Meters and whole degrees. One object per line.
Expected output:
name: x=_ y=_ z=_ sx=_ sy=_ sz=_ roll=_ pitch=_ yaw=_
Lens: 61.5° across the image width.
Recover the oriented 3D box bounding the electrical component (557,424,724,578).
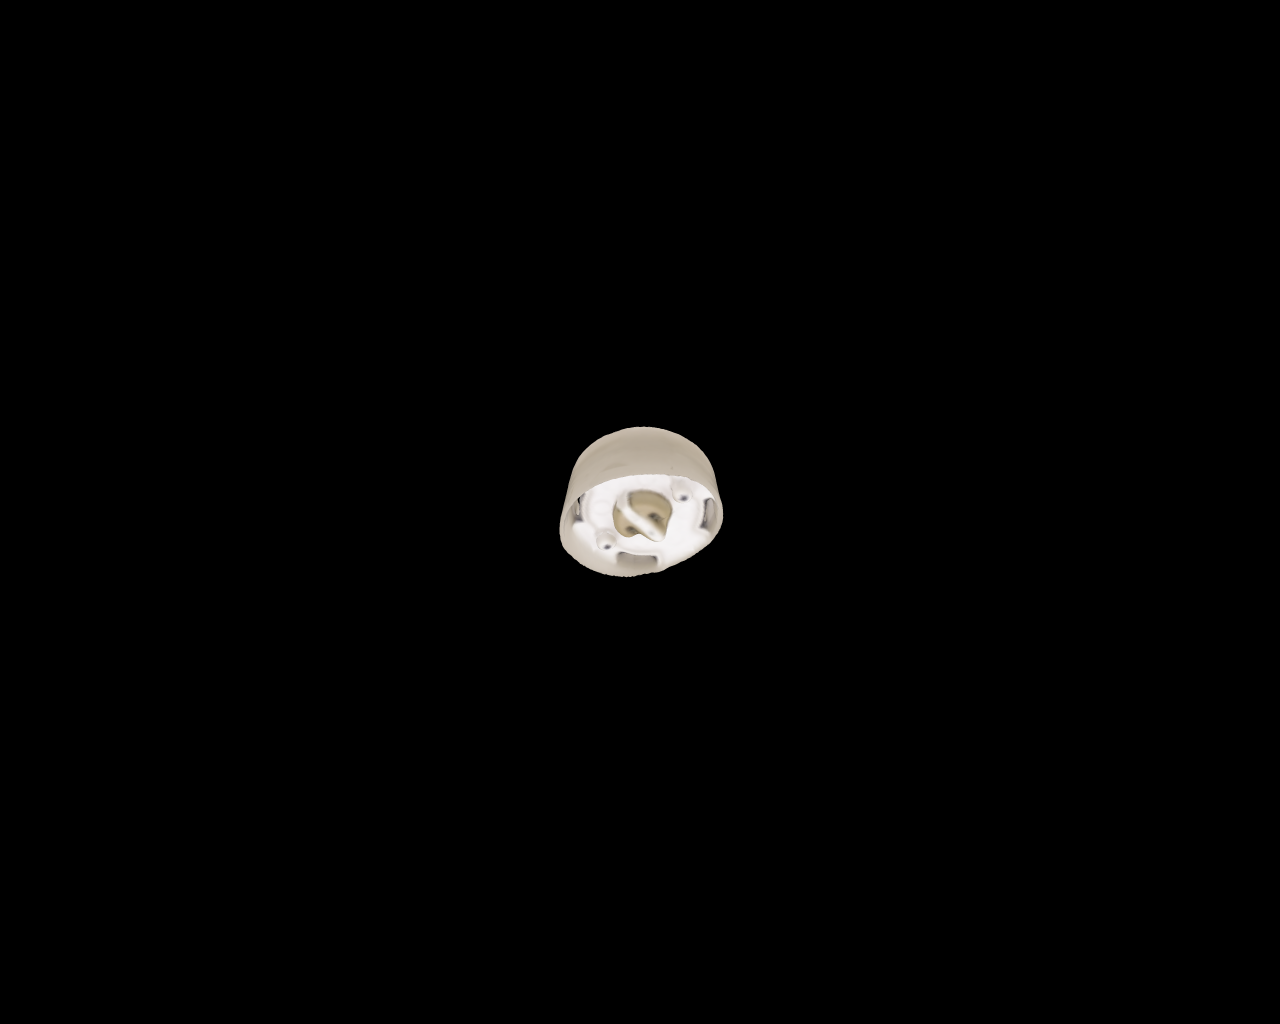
electrical component: x=0.001 y=-0.003 z=0.650 sx=0.099 sy=0.099 sz=0.064 roll=0 pitch=41 yaw=0
